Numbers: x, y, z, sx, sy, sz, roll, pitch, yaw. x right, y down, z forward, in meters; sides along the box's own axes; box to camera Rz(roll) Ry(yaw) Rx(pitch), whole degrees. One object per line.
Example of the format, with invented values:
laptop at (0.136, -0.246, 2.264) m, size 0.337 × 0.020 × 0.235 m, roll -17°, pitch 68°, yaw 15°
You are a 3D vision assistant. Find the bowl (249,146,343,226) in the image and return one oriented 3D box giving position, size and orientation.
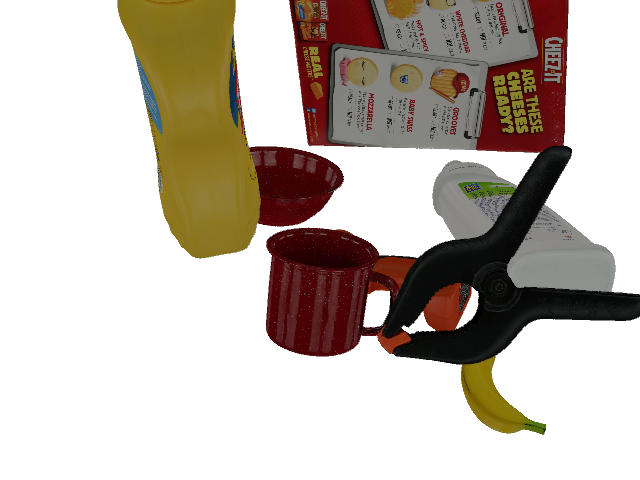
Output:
bowl at (-0.055, -0.061, 1.300) m, size 0.162 × 0.055 × 0.162 m, roll 5°, pitch 26°, yaw -3°

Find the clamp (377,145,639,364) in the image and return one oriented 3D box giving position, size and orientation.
clamp at (0.121, 0.034, 0.677) m, size 0.171 × 0.120 × 0.039 m, roll -37°, pitch -6°, yaw 4°

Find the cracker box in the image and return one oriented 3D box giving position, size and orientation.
cracker box at (0.089, -0.158, 0.858) m, size 0.214 × 0.164 × 0.072 m, roll 2°, pitch 37°, yaw 13°

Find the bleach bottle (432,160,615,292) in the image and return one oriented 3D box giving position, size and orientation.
bleach bottle at (0.174, -0.016, 1.001) m, size 0.102 × 0.068 × 0.251 m, roll 0°, pitch 26°, yaw -13°

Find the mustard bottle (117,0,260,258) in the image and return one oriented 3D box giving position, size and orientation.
mustard bottle at (-0.069, -0.085, 0.559) m, size 0.058 × 0.096 × 0.192 m, roll -9°, pitch -41°, yaw -4°

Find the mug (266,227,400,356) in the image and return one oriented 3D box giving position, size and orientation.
mug at (0.009, 0.046, 0.882) m, size 0.117 × 0.081 × 0.093 m, roll 11°, pitch 21°, yaw 12°

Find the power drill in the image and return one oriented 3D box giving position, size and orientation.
power drill at (0.057, 0.050, 1.127) m, size 0.188 × 0.057 × 0.184 m, roll 9°, pitch 31°, yaw 20°

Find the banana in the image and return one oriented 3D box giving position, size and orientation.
banana at (0.202, 0.176, 1.272) m, size 0.069 × 0.037 × 0.198 m, roll 9°, pitch 24°, yaw -15°
